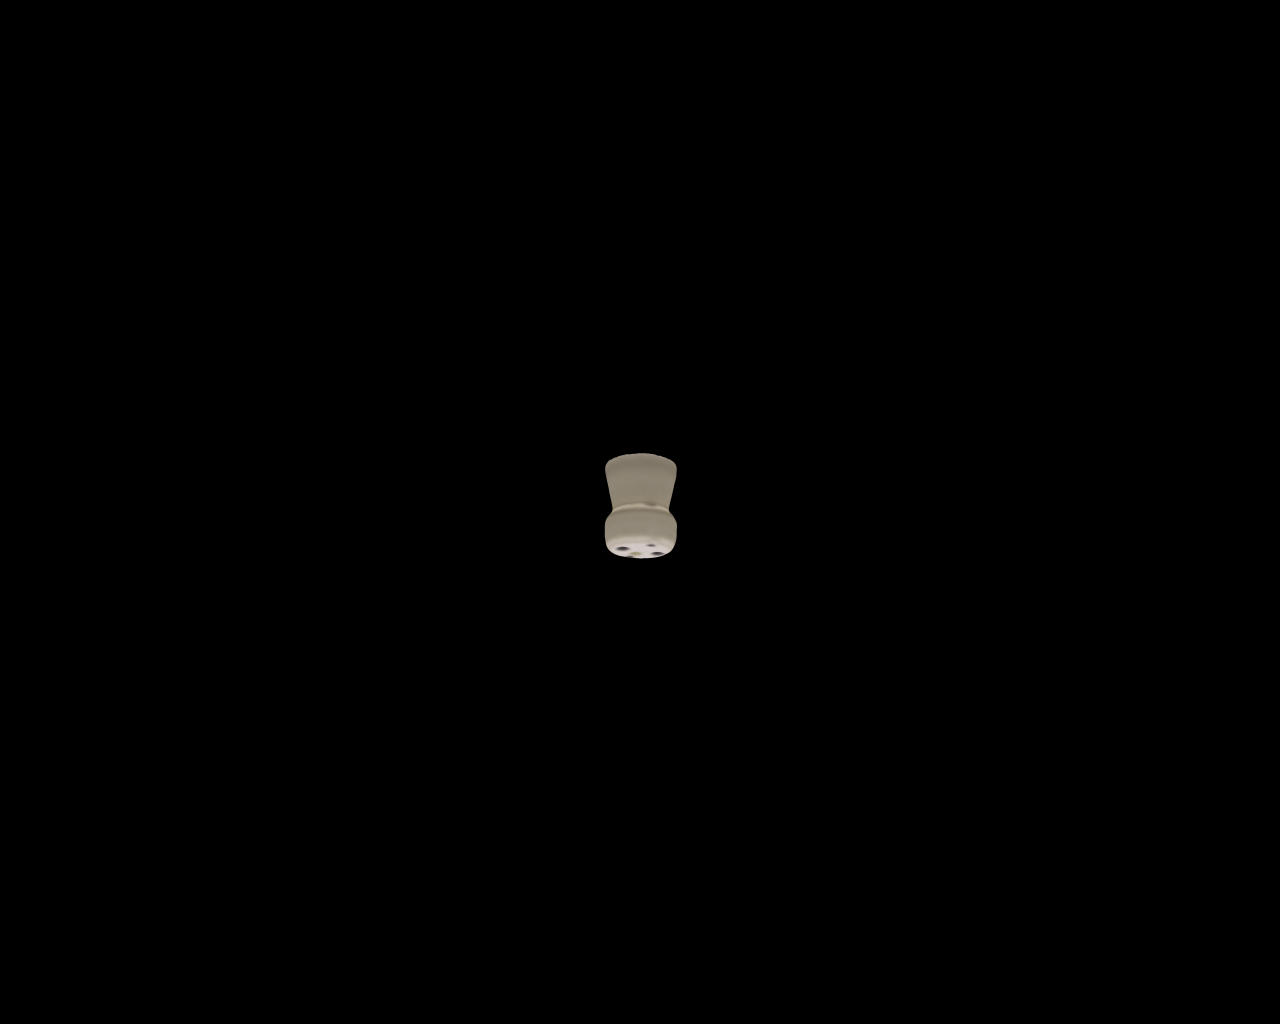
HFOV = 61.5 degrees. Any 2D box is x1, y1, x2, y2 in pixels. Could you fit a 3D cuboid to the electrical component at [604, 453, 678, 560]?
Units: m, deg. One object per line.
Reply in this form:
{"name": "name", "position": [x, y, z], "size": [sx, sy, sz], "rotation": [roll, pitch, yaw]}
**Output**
{"name": "electrical component", "position": [0.001, -0.003, 0.650], "size": [0.045, 0.055, 0.044], "rotation": [0, -18, 0]}
